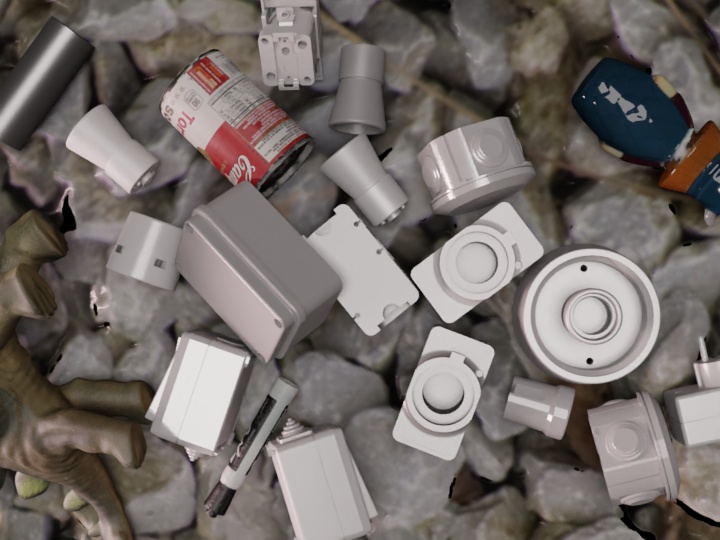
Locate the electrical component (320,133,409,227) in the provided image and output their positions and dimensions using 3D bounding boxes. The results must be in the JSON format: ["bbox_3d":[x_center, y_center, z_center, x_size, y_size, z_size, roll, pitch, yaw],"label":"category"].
[{"bbox_3d":[0.006,-0.066,0.818,0.044,0.044,0.065,-39,92,3],"label":"electrical component"}]

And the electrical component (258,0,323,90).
[{"bbox_3d":[-0.052,-0.171,0.805,0.042,0.063,0.081,0,132,5],"label":"electrical component"}]

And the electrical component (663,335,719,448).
[{"bbox_3d":[0.269,0.083,0.794,0.083,0.047,0.075,-13,88,4],"label":"electrical component"}]

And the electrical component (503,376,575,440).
[{"bbox_3d":[0.134,0.102,0.809,0.046,0.040,0.040,16,91,10],"label":"electrical component"}]

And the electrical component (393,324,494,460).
[{"bbox_3d":[0.062,0.090,0.805,0.050,0.056,0.089,21,91,4],"label":"electrical component"}]

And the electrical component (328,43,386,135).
[{"bbox_3d":[0.000,-0.139,0.819,0.044,0.044,0.065,4,85,4],"label":"electrical component"}]

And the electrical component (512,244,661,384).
[{"bbox_3d":[0.169,0.033,0.795,0.108,0.060,0.108,0,90,4],"label":"electrical component"}]

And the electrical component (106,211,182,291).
[{"bbox_3d":[-0.160,-0.015,0.824,0.055,0.055,0.047,20,87,4],"label":"electrical component"}]

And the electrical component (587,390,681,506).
[{"bbox_3d":[0.200,0.131,0.784,0.051,0.080,0.080,-15,89,9],"label":"electrical component"}]

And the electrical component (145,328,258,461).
[{"bbox_3d":[-0.121,0.096,0.816,0.061,0.062,0.096,19,91,4],"label":"electrical component"}]

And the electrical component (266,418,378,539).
[{"bbox_3d":[-0.030,0.154,0.805,0.061,0.062,0.096,-17,89,-11],"label":"electrical component"}]

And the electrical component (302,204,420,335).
[{"bbox_3d":[0.000,0.000,0.810,0.050,0.056,0.089,-39,87,3],"label":"electrical component"}]

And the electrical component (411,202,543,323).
[{"bbox_3d":[0.087,-0.005,0.804,0.089,0.056,0.050,-37,87,3],"label":"electrical component"}]

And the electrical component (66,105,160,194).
[{"bbox_3d":[-0.188,-0.091,0.833,0.065,0.044,0.044,41,93,-1],"label":"electrical component"}]

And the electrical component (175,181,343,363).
[{"bbox_3d":[-0.077,0.003,0.785,0.113,0.078,0.057,46,59,10],"label":"electrical component"}]

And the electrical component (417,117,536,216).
[{"bbox_3d":[0.085,-0.075,0.793,0.080,0.080,0.051,-20,83,4],"label":"electrical component"}]
